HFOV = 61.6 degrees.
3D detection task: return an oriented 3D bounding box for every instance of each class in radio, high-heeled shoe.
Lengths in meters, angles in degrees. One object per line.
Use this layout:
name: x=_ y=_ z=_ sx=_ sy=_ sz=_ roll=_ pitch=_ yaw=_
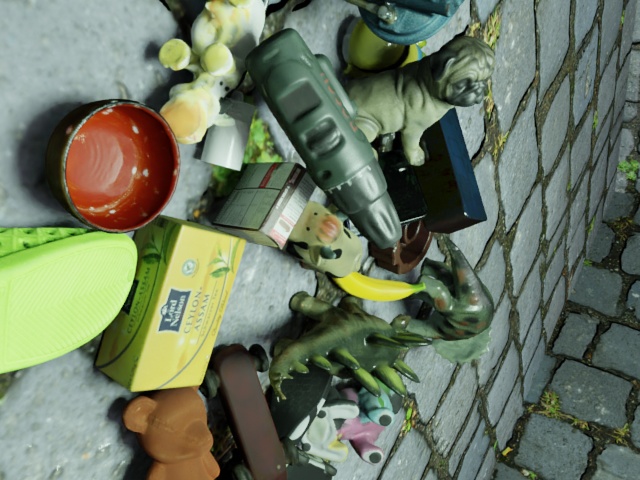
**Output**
radio: x=0.194 y=-0.127 z=0.866 sx=0.131 sy=0.073 sz=0.229 roll=8 pitch=67 yaw=-58
high-heeled shoe: x=-0.052 y=0.293 z=0.806 sx=0.249 sy=0.086 sz=0.145 roll=-35 pitch=135 yaw=-36

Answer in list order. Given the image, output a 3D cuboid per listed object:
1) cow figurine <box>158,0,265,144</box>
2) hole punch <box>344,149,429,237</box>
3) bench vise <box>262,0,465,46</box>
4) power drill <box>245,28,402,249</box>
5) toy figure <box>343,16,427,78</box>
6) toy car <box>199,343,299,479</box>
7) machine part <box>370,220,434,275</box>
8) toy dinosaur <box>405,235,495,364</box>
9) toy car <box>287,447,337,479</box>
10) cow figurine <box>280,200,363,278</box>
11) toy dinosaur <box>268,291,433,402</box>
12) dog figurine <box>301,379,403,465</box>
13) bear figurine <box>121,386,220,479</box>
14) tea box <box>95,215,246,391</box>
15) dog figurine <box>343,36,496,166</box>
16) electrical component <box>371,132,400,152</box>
cow figurine: x=-0.104 y=-0.167 z=0.524 sx=0.098 sy=0.068 sz=0.167 roll=27 pitch=83 yaw=-81
hole punch: x=0.085 y=-0.065 z=0.797 sx=0.092 sy=0.142 sz=0.115 roll=117 pitch=-42 yaw=-76
bench vise: x=0.066 y=-0.286 z=0.598 sx=0.240 sy=0.224 sz=0.128 roll=-24 pitch=123 yaw=-62
power drill: x=0.007 y=-0.115 z=0.578 sx=0.231 sy=0.086 sz=0.207 roll=54 pitch=19 yaw=-23
toy figure: x=0.104 y=-0.256 z=0.754 sx=0.180 sy=0.089 sz=0.082 roll=12 pitch=80 yaw=-52
toy car: x=-0.092 y=0.229 z=0.691 sx=0.089 sy=0.053 sz=0.202 roll=-23 pitch=102 yaw=-32
machine part: x=0.152 y=-0.027 z=0.962 sx=0.179 sy=0.056 sz=0.179 roll=-30 pitch=129 yaw=-46
toy dinosaur: x=0.264 y=0.129 z=1.025 sx=0.404 sy=0.192 sz=0.131 roll=93 pitch=18 yaw=-65
toy car: x=-0.033 y=0.390 z=0.896 sx=0.073 sy=0.056 sz=0.201 roll=-55 pitch=142 yaw=-12
cow figurine: x=-0.001 y=-0.002 z=0.693 sx=0.194 sy=0.127 sz=0.085 roll=39 pitch=70 yaw=-57
toy dinosaur: x=0.040 y=0.146 z=0.758 sx=0.471 sy=0.199 sz=0.105 roll=-1 pitch=103 yaw=-56
dog figurine: x=0.056 y=0.284 z=0.939 sx=0.219 sy=0.192 sz=0.108 roll=-76 pitch=174 yaw=-79
bear figurine: x=-0.143 y=0.254 z=0.605 sx=0.120 sy=0.132 sz=0.195 roll=-23 pitch=122 yaw=-55
tea box: x=-0.153 y=0.064 z=0.562 sx=0.098 sy=0.068 sz=0.169 roll=13 pitch=95 yaw=-56
dog figurine: x=0.101 y=-0.188 z=0.666 sx=0.190 sy=0.172 sz=0.121 roll=122 pitch=-38 yaw=-65
electrical component: x=0.106 y=-0.135 z=0.854 sx=0.078 sy=0.045 sz=0.102 roll=-42 pitch=136 yaw=-34
